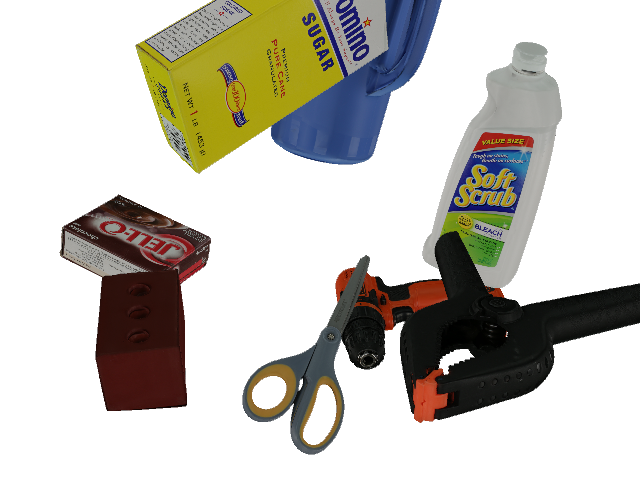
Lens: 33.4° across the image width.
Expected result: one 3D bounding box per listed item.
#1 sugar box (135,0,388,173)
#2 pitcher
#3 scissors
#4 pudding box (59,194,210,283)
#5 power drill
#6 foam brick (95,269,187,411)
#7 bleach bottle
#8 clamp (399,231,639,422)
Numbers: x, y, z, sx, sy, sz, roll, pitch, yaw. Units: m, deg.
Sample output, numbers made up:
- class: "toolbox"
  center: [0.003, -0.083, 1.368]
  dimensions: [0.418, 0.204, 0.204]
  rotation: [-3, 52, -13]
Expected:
- class: "sugar box"
  center: [-0.032, -0.130, 0.721]
  dimensions: [0.176, 0.093, 0.048]
  rotation: [-34, 53, -19]
- class: "pitcher"
  center: [0.032, -0.199, 1.045]
  dimensions: [0.145, 0.243, 0.149]
  rotation: [12, 19, -1]
- class: "scissors"
  center: [-0.012, 0.089, 0.936]
  dimensions: [0.096, 0.201, 0.016]
  rotation: [11, -33, -5]
- class: "pudding box"
  center: [-0.175, 0.006, 1.011]
  dimensions: [0.114, 0.039, 0.089]
  rotation: [22, 30, 18]
- class: "power drill"
  center: [0.111, 0.082, 1.203]
  dimensions: [0.187, 0.057, 0.184]
  rotation: [-3, 27, -3]
- class: "foam brick"
  center: [-0.115, 0.064, 0.690]
  dimensions: [0.053, 0.051, 0.078]
  rotation: [-5, 38, -5]
- class: "bleach bottle"
  center: [0.171, -0.076, 1.042]
  dimensions: [0.103, 0.251, 0.068]
  rotation: [21, 38, 18]
- class: "clamp"
  center: [0.105, 0.051, 0.685]
  dimensions: [0.165, 0.036, 0.209]
  rotation: [19, 31, 34]
